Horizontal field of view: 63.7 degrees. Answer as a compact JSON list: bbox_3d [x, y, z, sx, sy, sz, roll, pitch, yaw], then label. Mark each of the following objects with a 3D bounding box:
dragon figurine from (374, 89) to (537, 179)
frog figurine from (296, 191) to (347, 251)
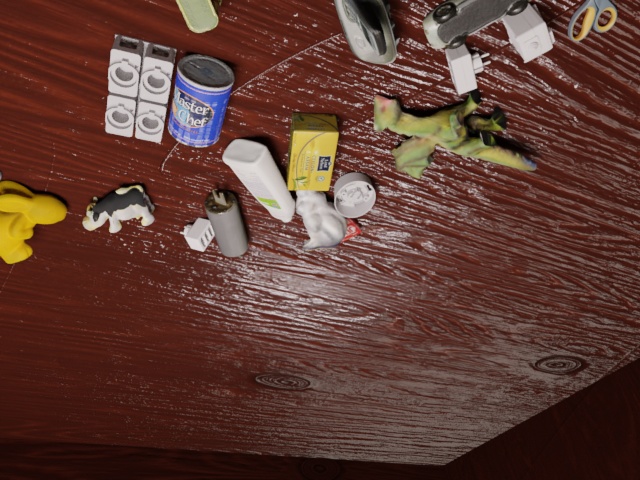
[{"bbox_3d":[0.278,-0.207,1.143,0.406,0.125,0.240,30,145,-33],"label":"dragon figurine"},{"bbox_3d":[0.004,-0.062,1.236,0.123,0.139,0.157,11,113,33],"label":"frog figurine"}]
